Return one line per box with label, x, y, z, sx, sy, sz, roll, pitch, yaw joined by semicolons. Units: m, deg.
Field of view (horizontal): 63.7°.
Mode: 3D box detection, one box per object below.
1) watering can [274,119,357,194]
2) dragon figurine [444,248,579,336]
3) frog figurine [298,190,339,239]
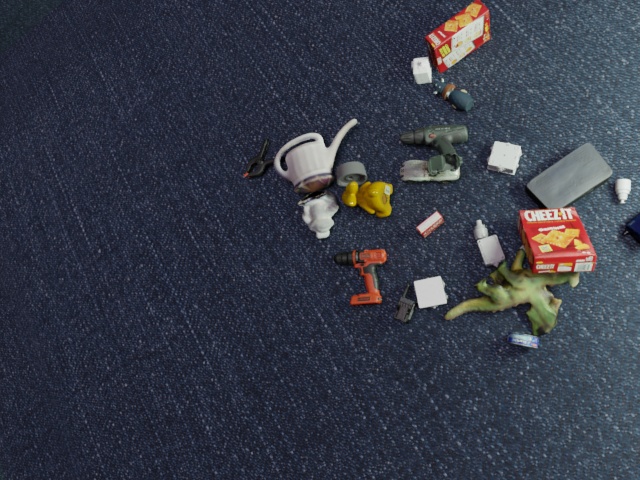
watering can;-0.004;-0.297;1.870;0.346;0.103;0.227;-20;72;14
dragon figurine;0.596;0.186;1.547;0.245;0.123;0.405;48;113;15
frog figurine;0.006;-0.092;1.834;0.137;0.124;0.157;-25;108;0
